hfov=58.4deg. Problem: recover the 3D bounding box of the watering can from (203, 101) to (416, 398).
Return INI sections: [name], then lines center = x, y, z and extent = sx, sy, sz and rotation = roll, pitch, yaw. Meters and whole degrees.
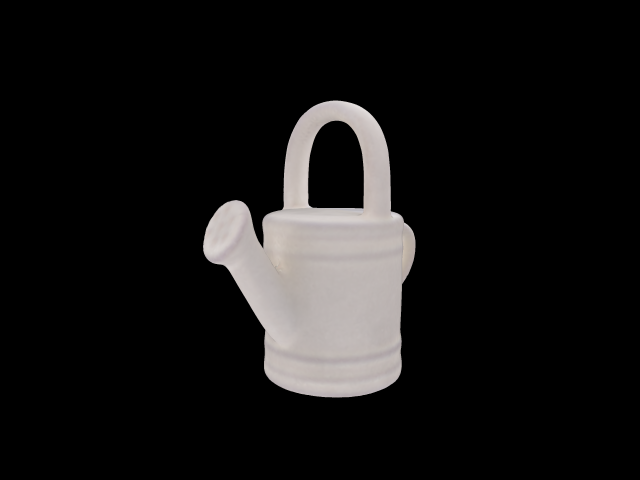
[watering can]
center = 0.005, 0.002, 0.398
extent = 0.100, 0.194, 0.173
rotation = 4, 9, 27
